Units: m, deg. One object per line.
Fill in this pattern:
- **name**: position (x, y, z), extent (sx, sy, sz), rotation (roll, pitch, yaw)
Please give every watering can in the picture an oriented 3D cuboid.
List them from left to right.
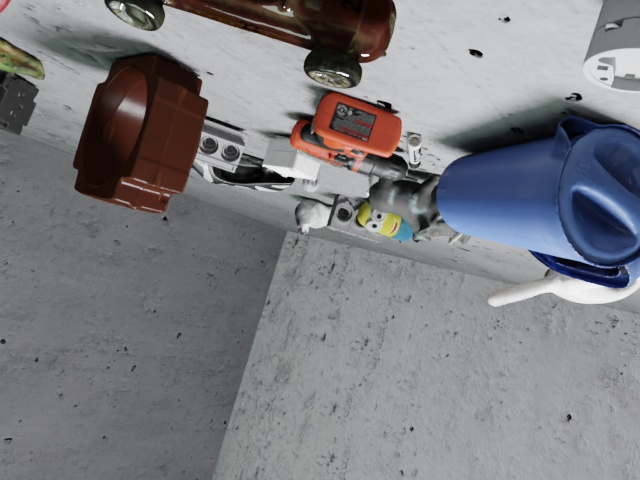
- **watering can**: position (0.496, 0.079, 1.015), extent (0.347, 0.105, 0.223), rotation (-12, 173, 10)

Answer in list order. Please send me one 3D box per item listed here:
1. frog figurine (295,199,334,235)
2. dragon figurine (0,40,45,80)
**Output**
- **frog figurine**: position (0.005, -0.082, 1.627), extent (0.159, 0.125, 0.135), rotation (-20, 159, 7)
- **dragon figurine**: position (-0.597, -0.295, 0.867), extent (0.242, 0.122, 0.410), rotation (9, 180, -15)
